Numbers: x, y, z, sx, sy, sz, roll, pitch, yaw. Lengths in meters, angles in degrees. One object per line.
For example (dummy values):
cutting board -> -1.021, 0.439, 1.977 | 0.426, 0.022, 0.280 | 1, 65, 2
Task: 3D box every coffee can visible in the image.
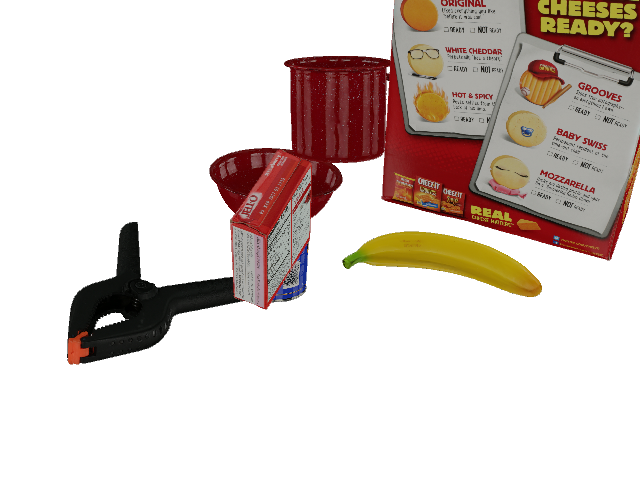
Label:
coffee can -> -0.066, 0.002, 1.512 | 0.103, 0.140, 0.103 | 3, 24, -2

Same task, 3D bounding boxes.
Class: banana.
banana -> 0.125, 0.022, 1.080 | 0.198, 0.037, 0.069 | 7, 43, 11

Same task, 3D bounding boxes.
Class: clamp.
clamp -> -0.179, 0.051, 1.023 | 0.165, 0.036, 0.209 | 26, 35, 24

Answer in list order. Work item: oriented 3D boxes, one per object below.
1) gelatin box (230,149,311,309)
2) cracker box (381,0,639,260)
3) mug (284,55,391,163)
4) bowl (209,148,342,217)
gelatin box -> -0.034, -0.007, 0.744 | 0.030, 0.073, 0.089 | 20, -36, 14
cracker box -> 0.130, -0.105, 0.678 | 0.164, 0.214, 0.072 | 16, 43, 17
mug -> 0.027, -0.115, 0.923 | 0.117, 0.081, 0.093 | -6, 17, -18
bowl -> -0.056, -0.058, 1.296 | 0.162, 0.055, 0.162 | 4, 26, -2
